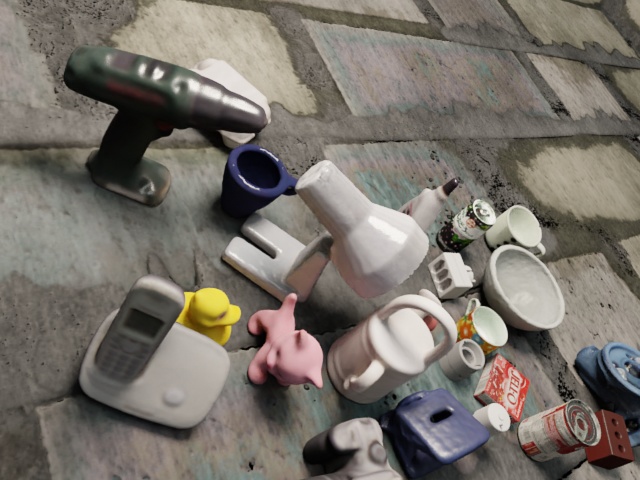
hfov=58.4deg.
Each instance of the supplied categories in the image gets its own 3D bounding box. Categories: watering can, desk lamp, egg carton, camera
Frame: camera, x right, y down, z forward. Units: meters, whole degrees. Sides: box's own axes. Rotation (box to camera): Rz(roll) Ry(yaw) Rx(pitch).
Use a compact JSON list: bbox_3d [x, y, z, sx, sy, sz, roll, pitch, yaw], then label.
[{"bbox_3d":[0.100,0.127,0.743,0.101,0.193,0.173,30,46,-12],"label":"watering can"},{"bbox_3d":[0.007,0.003,0.757,0.203,0.213,0.118,35,45,-8],"label":"desk lamp"},{"bbox_3d":[-0.154,-0.218,0.909,0.150,0.069,0.107,40,45,-3],"label":"egg carton"},{"bbox_3d":[0.020,0.280,0.643,0.137,0.100,0.143,4,57,-32],"label":"camera"}]

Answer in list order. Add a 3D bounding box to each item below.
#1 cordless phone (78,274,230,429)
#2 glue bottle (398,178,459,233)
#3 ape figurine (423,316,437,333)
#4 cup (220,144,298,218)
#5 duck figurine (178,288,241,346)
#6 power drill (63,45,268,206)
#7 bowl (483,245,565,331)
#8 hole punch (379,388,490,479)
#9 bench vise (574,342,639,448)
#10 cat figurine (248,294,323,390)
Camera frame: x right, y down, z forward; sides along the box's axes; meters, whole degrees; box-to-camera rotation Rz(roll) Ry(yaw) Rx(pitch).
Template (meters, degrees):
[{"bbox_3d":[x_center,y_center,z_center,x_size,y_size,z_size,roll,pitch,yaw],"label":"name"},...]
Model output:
[{"bbox_3d":[-0.154,0.112,0.586,0.148,0.184,0.094,24,48,-18],"label":"cordless phone"},{"bbox_3d":[0.167,-0.047,0.932,0.037,0.173,0.078,23,48,-19],"label":"glue bottle"},{"bbox_3d":[0.135,0.129,0.838,0.076,0.092,0.078,-26,75,-43],"label":"ape figurine"},{"bbox_3d":[-0.093,-0.072,0.827,0.118,0.094,0.091,14,52,-26],"label":"cup"},{"bbox_3d":[-0.145,0.086,0.681,0.105,0.086,0.077,19,50,-22],"label":"duck figurine"},{"bbox_3d":[-0.205,-0.138,0.717,0.230,0.208,0.075,22,48,-20],"label":"power drill"},{"bbox_3d":[0.348,0.096,1.021,0.168,0.074,0.167,18,50,-23],"label":"bowl"},{"bbox_3d":[0.152,0.249,0.763,0.109,0.091,0.101,-10,65,-39],"label":"hole punch"},{"bbox_3d":[0.570,0.244,0.964,0.207,0.219,0.122,51,45,8],"label":"bench vise"},{"bbox_3d":[-0.037,0.128,0.703,0.067,0.117,0.127,12,53,-27],"label":"cat figurine"}]
